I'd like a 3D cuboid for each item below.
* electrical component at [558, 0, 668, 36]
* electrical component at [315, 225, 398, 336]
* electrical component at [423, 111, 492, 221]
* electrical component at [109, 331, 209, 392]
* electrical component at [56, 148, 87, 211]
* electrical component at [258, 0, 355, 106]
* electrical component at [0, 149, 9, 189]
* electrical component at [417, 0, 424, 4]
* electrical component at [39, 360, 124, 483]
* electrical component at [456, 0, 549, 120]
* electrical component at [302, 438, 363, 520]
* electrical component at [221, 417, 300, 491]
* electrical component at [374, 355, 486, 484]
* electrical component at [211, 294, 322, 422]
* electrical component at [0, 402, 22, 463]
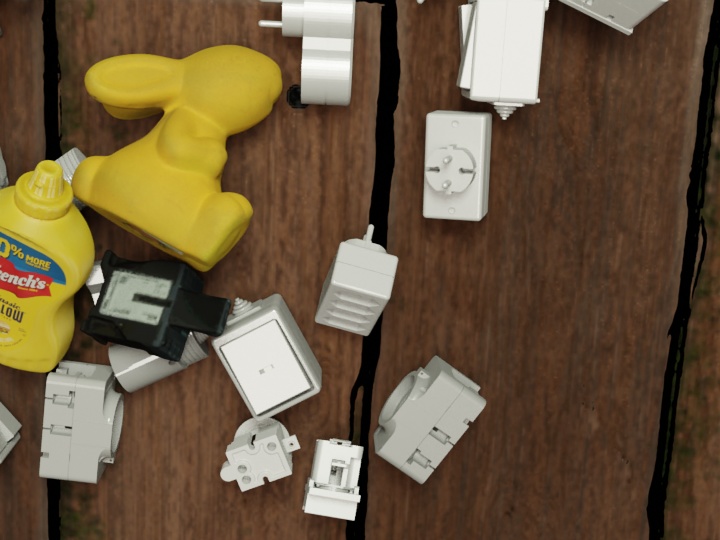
[{"bbox_3d":[0.145,-0.266,0.783,0.186,0.060,0.105,23,71,-12],"label":"electrical component"},{"bbox_3d":[0.000,0.000,0.869,0.047,0.083,0.075,16,64,-5],"label":"electrical component"},{"bbox_3d":[0.073,-0.080,0.843,0.047,0.076,0.083,4,103,14],"label":"electrical component"},{"bbox_3d":[-0.161,0.065,0.890,0.081,0.043,0.043,-24,102,4],"label":"electrical component"},{"bbox_3d":[-0.240,-0.063,0.860,0.081,0.043,0.043,-33,101,6],"label":"electrical component"},{"bbox_3d":[-0.041,-0.198,0.830,0.074,0.052,0.138,3,102,-2],"label":"electrical component"},{"bbox_3d":[-0.322,-0.075,0.851,0.080,0.051,0.080,0,102,-1],"label":"electrical component"},{"bbox_3d":[0.061,-0.241,0.826,0.083,0.047,0.075,38,98,-9],"label":"electrical component"},{"bbox_3d":[-0.231,0.127,0.898,0.056,0.050,0.089,7,102,-3],"label":"electrical component"},{"bbox_3d":[0.107,-0.166,0.836,0.061,0.061,0.096,3,102,-2],"label":"electrical component"},{"bbox_3d":[-0.022,0.174,0.906,0.042,0.081,0.063,11,80,-4],"label":"electrical component"},{"bbox_3d":[-0.083,0.152,0.905,0.066,0.055,0.048,-20,102,3],"label":"electrical component"},{"bbox_3d":[0.054,0.123,0.905,0.056,0.050,0.089,36,99,-9],"label":"electrical component"},{"bbox_3d":[-0.079,0.067,0.884,0.062,0.061,0.096,-27,102,4],"label":"electrical component"},{"bbox_3d":[-0.326,0.134,0.891,0.061,0.061,0.096,-31,102,5],"label":"electrical component"}]
